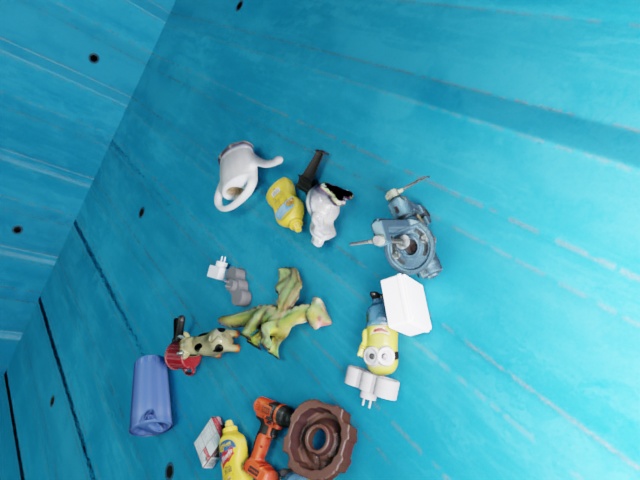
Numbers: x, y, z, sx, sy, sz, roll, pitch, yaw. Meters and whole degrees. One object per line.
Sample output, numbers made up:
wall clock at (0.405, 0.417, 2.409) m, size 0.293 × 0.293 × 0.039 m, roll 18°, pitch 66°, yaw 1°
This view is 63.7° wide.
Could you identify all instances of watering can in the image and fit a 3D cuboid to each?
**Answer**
watering can at (-0.244, -0.236, 1.703) m, size 0.343 × 0.103 × 0.229 m, roll -35°, pitch 51°, yaw 32°

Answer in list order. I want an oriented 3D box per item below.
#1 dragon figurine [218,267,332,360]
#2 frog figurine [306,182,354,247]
dragon figurine at (-0.130, 0.186, 1.441) m, size 0.412 × 0.120 × 0.245 m, roll 16°, pitch 69°, yaw 46°
frog figurine at (0.004, -0.069, 1.378) m, size 0.157 × 0.122 × 0.140 m, roll -57°, pitch 10°, yaw 25°
